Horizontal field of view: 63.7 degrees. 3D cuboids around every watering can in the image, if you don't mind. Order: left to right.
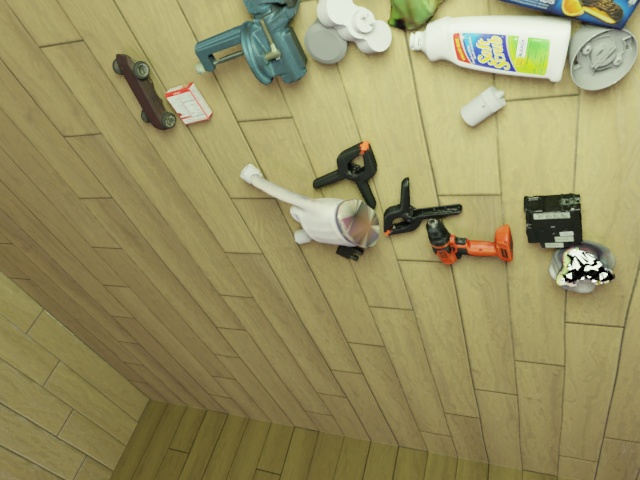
[{"bbox_3d":[0.004,-0.063,1.255,0.224,0.105,0.343,4,-23,46],"label":"watering can"}]

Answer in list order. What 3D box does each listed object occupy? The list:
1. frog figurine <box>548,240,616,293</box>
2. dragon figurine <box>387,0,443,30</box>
[{"bbox_3d":[0.602,0.061,1.187,0.136,0.124,0.159,-29,-15,21],"label":"frog figurine"},{"bbox_3d":[0.097,-0.423,0.810,0.411,0.124,0.238,7,-29,40],"label":"dragon figurine"}]
